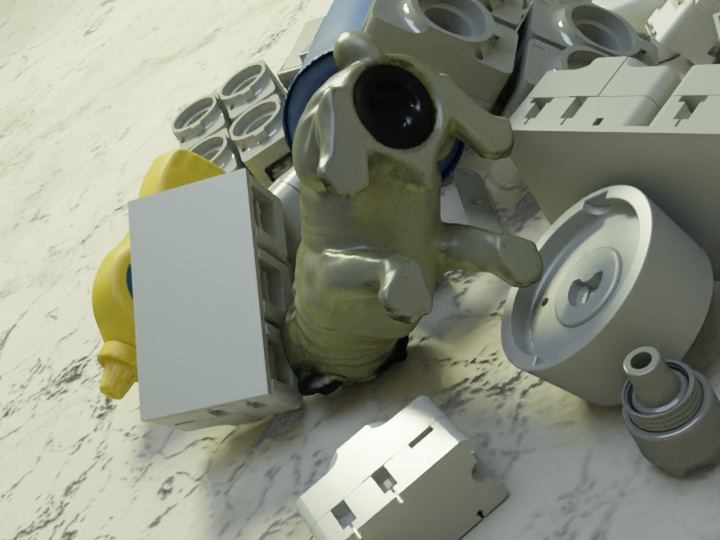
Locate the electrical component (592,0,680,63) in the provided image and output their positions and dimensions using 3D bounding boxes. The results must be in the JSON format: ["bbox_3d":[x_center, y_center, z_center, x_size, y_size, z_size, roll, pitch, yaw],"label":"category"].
[{"bbox_3d":[0.200,-0.196,0.776,0.054,0.059,0.095,-17,36,29],"label":"electrical component"}]

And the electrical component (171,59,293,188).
[{"bbox_3d":[-0.107,-0.117,0.973,0.105,0.060,0.186,-33,31,6],"label":"electrical component"}]

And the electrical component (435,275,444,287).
[{"bbox_3d":[0.000,0.000,0.726,0.076,0.047,0.083,-40,31,-6],"label":"electrical component"}]

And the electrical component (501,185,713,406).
[{"bbox_3d":[0.130,0.018,0.551,0.108,0.060,0.108,-48,21,26],"label":"electrical component"}]

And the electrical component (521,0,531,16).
[{"bbox_3d":[0.124,-0.235,0.920,0.048,0.048,0.062,-38,38,-2],"label":"electrical component"}]

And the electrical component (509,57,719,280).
[{"bbox_3d":[0.177,-0.053,0.565,0.186,0.105,0.060,10,54,50],"label":"electrical component"}]

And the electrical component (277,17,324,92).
[{"bbox_3d":[-0.031,-0.188,0.992,0.062,0.061,0.096,-7,42,39],"label":"electrical component"}]

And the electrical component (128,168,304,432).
[{"bbox_3d":[-0.094,0.022,0.704,0.089,0.062,0.150,-14,70,17],"label":"electrical component"}]

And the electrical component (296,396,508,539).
[{"bbox_3d":[0.019,0.115,0.551,0.089,0.050,0.056,-40,32,-5],"label":"electrical component"}]

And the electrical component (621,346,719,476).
[{"bbox_3d":[0.140,0.061,0.492,0.043,0.062,0.043,-25,33,18],"label":"electrical component"}]

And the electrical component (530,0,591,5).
[{"bbox_3d":[0.177,-0.255,0.871,0.100,0.048,0.099,-11,38,15],"label":"electrical component"}]

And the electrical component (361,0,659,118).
[{"bbox_3d":[0.095,-0.134,0.679,0.105,0.186,0.060,-75,9,-45],"label":"electrical component"}]

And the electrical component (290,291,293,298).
[{"bbox_3d":[-0.083,0.025,0.770,0.055,0.055,0.047,9,57,50],"label":"electrical component"}]

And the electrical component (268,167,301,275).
[{"bbox_3d":[-0.052,-0.035,0.794,0.059,0.054,0.095,-48,9,-18],"label":"electrical component"}]

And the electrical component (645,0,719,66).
[{"bbox_3d":[0.226,-0.170,0.704,0.063,0.081,0.042,-54,20,31],"label":"electrical component"}]

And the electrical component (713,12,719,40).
[{"bbox_3d":[0.255,-0.122,0.620,0.079,0.063,0.121,-21,35,25],"label":"electrical component"}]
